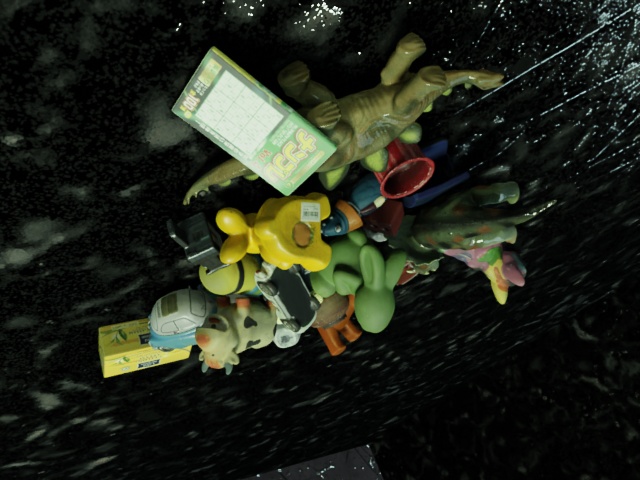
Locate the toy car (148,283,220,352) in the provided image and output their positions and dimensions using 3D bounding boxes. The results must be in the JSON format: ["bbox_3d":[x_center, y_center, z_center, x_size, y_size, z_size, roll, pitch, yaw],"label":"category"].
[{"bbox_3d":[-0.253,0.137,0.993,0.162,0.109,0.102,-15,143,2],"label":"toy car"}]

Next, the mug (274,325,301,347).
[{"bbox_3d":[-0.077,0.172,1.159,0.081,0.107,0.109,-9,117,-5],"label":"mug"}]

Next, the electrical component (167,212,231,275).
[{"bbox_3d":[-0.189,-0.003,0.836,0.048,0.075,0.119,-25,148,1],"label":"electrical component"}]

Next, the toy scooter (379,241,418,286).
[{"bbox_3d":[0.174,0.056,1.212,0.184,0.075,0.135,-6,147,-39],"label":"toy scooter"}]

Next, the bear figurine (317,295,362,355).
[{"bbox_3d":[0.079,0.163,1.265,0.196,0.132,0.120,-41,172,34],"label":"bear figurine"}]

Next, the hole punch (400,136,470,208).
[{"bbox_3d":[0.194,-0.103,0.950,0.142,0.092,0.115,-27,155,-3],"label":"hole punch"}]

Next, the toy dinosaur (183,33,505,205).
[{"bbox_3d":[0.015,-0.144,0.729,0.472,0.105,0.198,-14,156,3],"label":"toy dinosaur"}]

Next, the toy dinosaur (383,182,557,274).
[{"bbox_3d":[0.229,-0.025,0.953,0.192,0.131,0.404,-18,172,-7],"label":"toy dinosaur"}]

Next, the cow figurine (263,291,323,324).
[{"bbox_3d":[-0.037,0.092,1.098,0.167,0.098,0.068,-30,118,-5],"label":"cow figurine"}]

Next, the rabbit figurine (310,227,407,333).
[{"bbox_3d":[0.084,0.070,0.916,0.121,0.170,0.159,5,130,-34],"label":"rabbit figurine"}]

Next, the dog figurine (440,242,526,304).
[{"bbox_3d":[0.335,0.031,1.143,0.191,0.219,0.108,-7,143,-30],"label":"dog figurine"}]

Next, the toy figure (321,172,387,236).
[{"bbox_3d":[0.062,-0.057,0.914,0.154,0.064,0.057,-43,110,-8],"label":"toy figure"}]

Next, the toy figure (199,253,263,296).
[{"bbox_3d":[-0.139,0.061,0.959,0.082,0.089,0.180,-36,150,14],"label":"toy figure"}]

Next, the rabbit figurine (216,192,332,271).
[{"bbox_3d":[-0.084,-0.005,0.844,0.162,0.121,0.173,-10,-173,-35],"label":"rabbit figurine"}]

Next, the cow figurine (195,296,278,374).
[{"bbox_3d":[-0.148,0.163,0.947,0.086,0.127,0.195,-4,174,27],"label":"cow figurine"}]

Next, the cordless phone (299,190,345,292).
[{"bbox_3d":[-0.003,-0.003,0.988,0.147,0.089,0.184,-22,140,-9],"label":"cordless phone"}]

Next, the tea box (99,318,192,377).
[{"bbox_3d":[-0.345,0.204,1.062,0.169,0.068,0.098,-10,148,-27],"label":"tea box"}]

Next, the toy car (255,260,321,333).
[{"bbox_3d":[-0.057,0.095,0.963,0.073,0.056,0.201,-47,137,-21],"label":"toy car"}]
